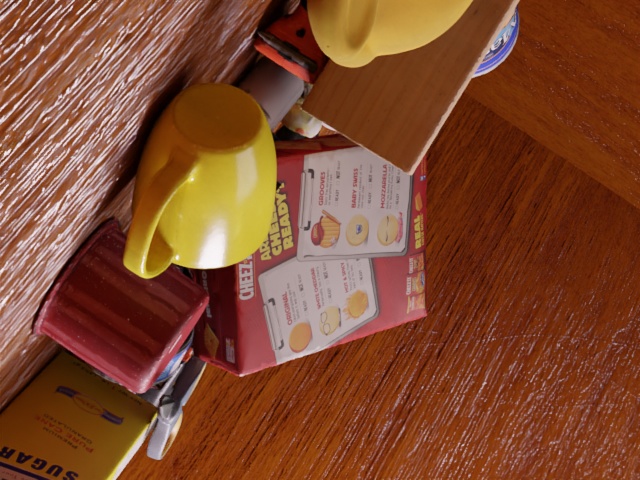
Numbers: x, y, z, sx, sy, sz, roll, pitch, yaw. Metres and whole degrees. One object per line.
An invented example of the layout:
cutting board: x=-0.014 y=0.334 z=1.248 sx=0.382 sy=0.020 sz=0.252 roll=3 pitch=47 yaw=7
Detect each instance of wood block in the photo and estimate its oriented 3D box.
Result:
wood block: x=0.080 y=-0.156 z=0.754 sx=0.206 sy=0.090 sz=0.090 roll=-59 pitch=176 yaw=6

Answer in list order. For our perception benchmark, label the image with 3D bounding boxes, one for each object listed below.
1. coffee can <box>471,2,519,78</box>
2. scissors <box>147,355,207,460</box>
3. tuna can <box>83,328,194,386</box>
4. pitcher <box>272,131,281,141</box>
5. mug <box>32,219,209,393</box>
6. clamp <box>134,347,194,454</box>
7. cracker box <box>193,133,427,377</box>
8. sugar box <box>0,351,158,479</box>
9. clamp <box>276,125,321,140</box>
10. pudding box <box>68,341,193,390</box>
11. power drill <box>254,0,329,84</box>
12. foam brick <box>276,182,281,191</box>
coffee can: x=0.119 y=-0.209 z=0.916 sx=0.103 sy=0.103 sz=0.140 roll=-56 pitch=166 yaw=-3
scissors: x=-0.104 y=0.111 z=0.795 sx=0.202 sy=0.016 sz=0.096 roll=114 pitch=0 yaw=-62
tuna can: x=-0.136 y=0.064 z=0.781 sx=0.034 sy=0.086 sz=0.086 roll=-59 pitch=178 yaw=35
pitcher: x=-0.065 y=0.002 z=1.043 sx=0.149 sy=0.145 sz=0.243 roll=-51 pitch=-178 yaw=-11
mug: x=-0.122 y=0.041 z=0.706 sx=0.093 sy=0.081 sz=0.117 roll=-56 pitch=179 yaw=35
clamp: x=-0.138 y=0.127 z=0.978 sx=0.164 sy=0.036 sz=0.210 roll=-53 pitch=176 yaw=-12
cracker box: x=-0.006 y=0.001 z=0.870 sx=0.213 sy=0.072 sz=0.164 roll=-13 pitch=108 yaw=-41
sugar box: x=-0.195 y=0.159 z=0.762 sx=0.048 sy=0.093 sz=0.176 roll=-61 pitch=178 yaw=28
clamp: x=-0.021 y=-0.124 z=1.164 sx=0.120 sy=0.039 sz=0.171 roll=93 pitch=5 yaw=-57
pudding box: x=-0.138 y=0.065 z=0.869 sx=0.090 sy=0.039 sz=0.113 roll=3 pitch=-131 yaw=40
power drill: x=0.029 y=-0.210 z=0.792 sx=0.188 sy=0.057 sz=0.184 roll=-59 pitch=176 yaw=16
foam brick: x=-0.075 y=-0.035 z=0.736 sx=0.051 sy=0.078 sz=0.053 roll=-57 pitch=-179 yaw=15
